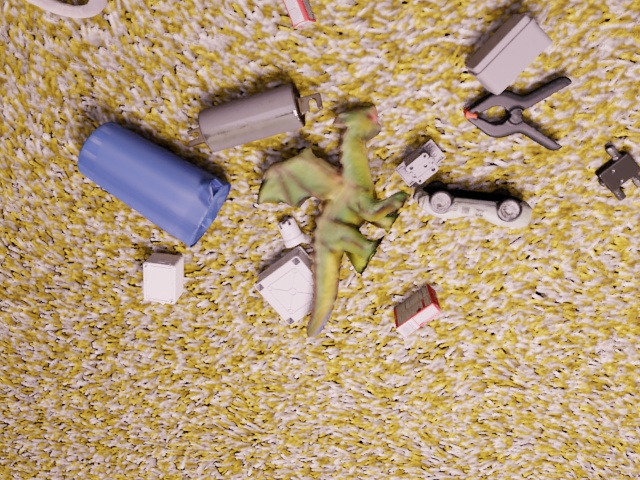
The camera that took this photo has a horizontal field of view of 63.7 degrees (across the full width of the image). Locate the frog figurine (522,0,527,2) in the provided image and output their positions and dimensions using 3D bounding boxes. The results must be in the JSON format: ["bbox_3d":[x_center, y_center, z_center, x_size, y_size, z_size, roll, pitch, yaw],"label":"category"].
[{"bbox_3d":[0.243,-0.423,0.747,0.160,0.121,0.139,17,78,8],"label":"frog figurine"}]

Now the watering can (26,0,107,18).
[{"bbox_3d":[-0.484,-0.473,0.772,0.346,0.106,0.220,26,144,-10],"label":"watering can"}]

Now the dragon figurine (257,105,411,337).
[{"bbox_3d":[0.003,-0.045,0.901,0.243,0.123,0.407,34,100,4],"label":"dragon figurine"}]
